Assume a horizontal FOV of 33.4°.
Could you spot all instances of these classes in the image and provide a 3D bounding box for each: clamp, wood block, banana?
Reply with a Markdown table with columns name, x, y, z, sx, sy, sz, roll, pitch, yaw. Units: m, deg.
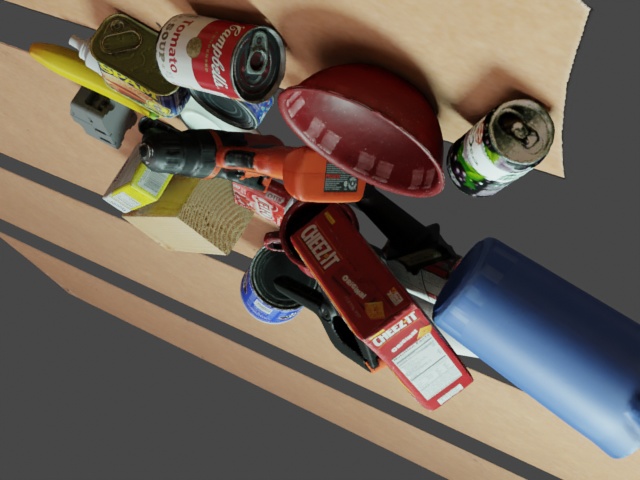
| name | x | y | z | sx | sy | sz | roll | pitch | yaw |
| --- | --- | --- | --- | --- | --- | --- | --- | --- | --- |
| clamp | 0.019 | 0.077 | 1.366 | 0.210 | 0.036 | 0.165 | 49 | 147 | 24 |
| clamp | -0.140 | -0.103 | 1.258 | 0.171 | 0.039 | 0.120 | 24 | -166 | -25 |
| wood block | -0.179 | -0.043 | 1.459 | 0.090 | 0.090 | 0.206 | 38 | 164 | -25 |
| banana | -0.239 | -0.181 | 1.211 | 0.198 | 0.037 | 0.069 | 26 | -178 | 23 |

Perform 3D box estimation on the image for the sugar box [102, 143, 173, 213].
| name | x | y | z | sx | sy | sz | roll | pitch | yaw |
| --- | --- | --- | --- | --- | --- | --- | --- | --- | --- |
| sugar box | -0.228 | -0.089 | 1.395 | 0.048 | 0.093 | 0.176 | 34 | 165 | -15 |

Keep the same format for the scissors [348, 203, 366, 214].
| name | x | y | z | sx | sy | sz | roll | pitch | yaw |
| --- | --- | --- | --- | --- | --- | --- | --- | --- | --- |
| scissors | 0.043 | -0.038 | 1.203 | 0.201 | 0.016 | 0.096 | 34 | 166 | -12 |

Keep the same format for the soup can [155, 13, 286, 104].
| name | x | y | z | sx | sy | sz | roll | pitch | yaw |
| --- | --- | --- | --- | --- | --- | --- | --- | --- | --- |
| soup can | -0.089 | -0.163 | 0.950 | 0.102 | 0.068 | 0.068 | 19 | 161 | 38 |

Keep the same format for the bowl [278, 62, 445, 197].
| name | x | y | z | sx | sy | sz | roll | pitch | yaw |
| --- | --- | --- | --- | --- | --- | --- | --- | --- | --- |
| bowl | 0.046 | -0.103 | 0.914 | 0.162 | 0.055 | 0.162 | 28 | 165 | 8 |

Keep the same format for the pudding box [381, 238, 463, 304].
| name | x | y | z | sx | sy | sz | roll | pitch | yaw |
| --- | --- | --- | --- | --- | --- | --- | --- | --- | --- |
| pudding box | 0.126 | 0.037 | 1.246 | 0.090 | 0.039 | 0.113 | 25 | 162 | 24 |

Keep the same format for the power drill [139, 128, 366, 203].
| name | x | y | z | sx | sy | sz | roll | pitch | yaw |
| --- | --- | --- | --- | --- | --- | --- | --- | --- | --- |
| power drill | -0.061 | -0.079 | 1.062 | 0.188 | 0.057 | 0.184 | 15 | -166 | 42 |

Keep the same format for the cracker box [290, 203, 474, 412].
| name | x | y | z | sx | sy | sz | roll | pitch | yaw |
| --- | --- | --- | --- | --- | --- | --- | --- | --- | --- |
| cracker box | 0.068 | 0.078 | 1.163 | 0.164 | 0.072 | 0.213 | 53 | -178 | 38 |

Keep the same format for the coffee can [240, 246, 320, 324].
| name | x | y | z | sx | sy | sz | roll | pitch | yaw |
| --- | --- | --- | --- | --- | --- | --- | --- | --- | --- |
| coffee can | -0.058 | 0.062 | 1.543 | 0.103 | 0.102 | 0.140 | 31 | 165 | -2 |

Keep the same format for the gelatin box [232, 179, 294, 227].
| name | x | y | z | sx | sy | sz | roll | pitch | yaw |
| --- | --- | --- | --- | --- | --- | --- | --- | --- | --- |
| gelatin box | -0.071 | -0.054 | 1.335 | 0.073 | 0.030 | 0.089 | 28 | 165 | 4 |

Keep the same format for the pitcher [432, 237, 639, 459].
| name | x | y | z | sx | sy | sz | roll | pitch | yaw |
| --- | --- | --- | --- | --- | --- | --- | --- | --- | --- |
| pitcher | 0.240 | 0.103 | 1.100 | 0.243 | 0.144 | 0.149 | 34 | 145 | -1 |

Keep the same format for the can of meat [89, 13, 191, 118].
| name | x | y | z | sx | sy | sz | roll | pitch | yaw |
| --- | --- | --- | --- | --- | --- | --- | --- | --- | --- |
| can of meat | -0.181 | -0.177 | 1.103 | 0.102 | 0.057 | 0.084 | 30 | 167 | 3 |

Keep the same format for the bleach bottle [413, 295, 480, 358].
| name | x | y | z | sx | sy | sz | roll | pitch | yaw |
| --- | --- | --- | --- | --- | --- | --- | --- | --- | --- |
| bleach bottle | 0.177 | 0.112 | 1.303 | 0.102 | 0.068 | 0.251 | 1 | -175 | -40 |

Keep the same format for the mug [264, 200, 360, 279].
| name | x | y | z | sx | sy | sz | roll | pitch | yaw |
| --- | --- | --- | --- | --- | --- | --- | --- | --- | --- |
| mug | -0.008 | 0.002 | 1.264 | 0.117 | 0.093 | 0.081 | -5 | 164 | 6 |

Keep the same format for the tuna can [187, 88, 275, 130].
| name | x | y | z | sx | sy | sz | roll | pitch | yaw |
| --- | --- | --- | --- | --- | --- | --- | --- | --- | --- |
| tuna can | -0.090 | -0.147 | 1.067 | 0.086 | 0.033 | 0.086 | 28 | 165 | 8 |

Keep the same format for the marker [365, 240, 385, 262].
| name | x | y | z | sx | sy | sz | roll | pitch | yaw |
| --- | --- | --- | --- | --- | --- | --- | --- | --- | --- |
| marker | 0.029 | -0.006 | 1.323 | 0.121 | 0.020 | 0.020 | 31 | 165 | 0 |
